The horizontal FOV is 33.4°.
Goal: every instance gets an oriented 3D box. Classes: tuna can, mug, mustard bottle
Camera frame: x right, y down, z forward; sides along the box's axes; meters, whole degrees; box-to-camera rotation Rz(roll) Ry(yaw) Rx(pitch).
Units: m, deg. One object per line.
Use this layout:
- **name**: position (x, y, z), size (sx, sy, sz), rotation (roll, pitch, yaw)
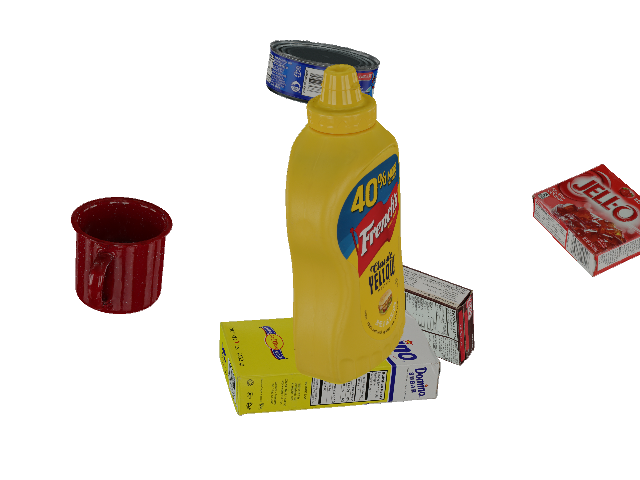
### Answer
- **tuna can**: position (0.001, -0.129, 0.826), size (0.086, 0.034, 0.086), rotation (9, 20, -3)
- **mug**: position (-0.191, 0.021, 0.997), size (0.093, 0.081, 0.117), rotation (10, 29, 3)
- **mustard bottle**: position (0.016, -0.014, 0.657), size (0.058, 0.192, 0.096), rotation (13, 32, 30)

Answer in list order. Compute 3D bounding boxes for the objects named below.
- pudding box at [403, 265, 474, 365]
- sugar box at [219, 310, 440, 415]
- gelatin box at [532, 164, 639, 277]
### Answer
- **pudding box**: position (0.114, 0.079, 1.183), size (0.114, 0.090, 0.039), rotation (19, 46, 29)
- **sugar box**: position (0.006, 0.103, 0.925), size (0.176, 0.048, 0.093), rotation (-5, 28, -13)
- **gelatin box**: position (0.231, -0.019, 0.887), size (0.073, 0.030, 0.089), rotation (-23, 46, -14)
